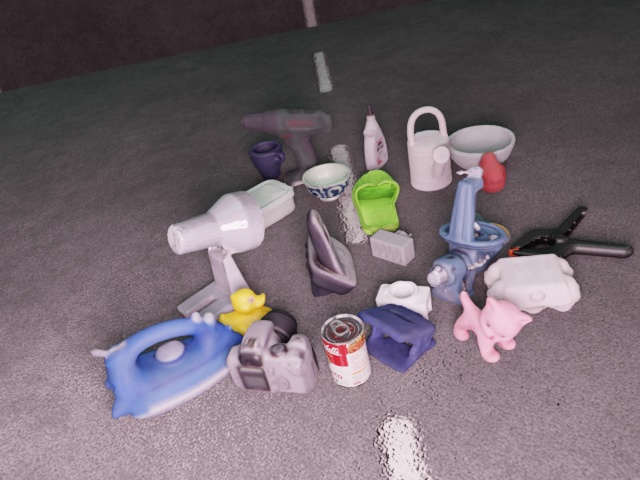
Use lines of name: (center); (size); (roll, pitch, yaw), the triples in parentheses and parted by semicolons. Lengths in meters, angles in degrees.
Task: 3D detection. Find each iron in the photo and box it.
iron: (-0.245, 0.187, 0.967); (0.259, 0.142, 0.118); (-24, 35, -17)

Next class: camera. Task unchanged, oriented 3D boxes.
camera: (-0.072, 0.175, 0.964); (0.143, 0.101, 0.137); (-1, 35, 18)

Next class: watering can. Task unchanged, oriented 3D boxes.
watering can: (0.261, -0.220, 1.354); (0.101, 0.194, 0.172); (-28, 36, -21)

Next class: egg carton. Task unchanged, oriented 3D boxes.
egg carton: (0.364, 0.079, 0.990); (0.150, 0.069, 0.107); (-6, 34, 10)

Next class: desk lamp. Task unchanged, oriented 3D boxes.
desk lamp: (-0.199, 0.031, 1.118); (0.204, 0.214, 0.117); (-35, 39, -30)

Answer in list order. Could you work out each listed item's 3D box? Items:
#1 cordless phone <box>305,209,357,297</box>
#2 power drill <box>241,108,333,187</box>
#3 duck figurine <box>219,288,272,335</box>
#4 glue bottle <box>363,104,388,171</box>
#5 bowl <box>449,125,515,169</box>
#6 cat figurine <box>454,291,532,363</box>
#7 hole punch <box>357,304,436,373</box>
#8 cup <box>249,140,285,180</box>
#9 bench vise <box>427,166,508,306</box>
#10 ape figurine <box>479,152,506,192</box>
cordless phone: (0.010, 0.004, 1.114); (0.094, 0.185, 0.147); (-13, 33, 1)
power drill: (-0.071, -0.248, 1.494); (0.229, 0.209, 0.075); (-12, 33, 1)
duck figurine: (-0.142, 0.130, 1.068); (0.104, 0.086, 0.077); (-13, 33, -1)
glue bottle: (0.139, -0.270, 1.488); (0.037, 0.173, 0.078); (9, 39, 30)
bowl: (0.395, -0.216, 1.413); (0.167, 0.075, 0.167); (-9, 34, 6)
cat figurine: (0.270, 0.125, 0.909); (0.067, 0.118, 0.127); (-28, 36, -22)
hole punch: (0.127, 0.145, 0.951); (0.101, 0.091, 0.108); (-34, 39, -29)
cup: (-0.130, -0.210, 1.560); (0.117, 0.095, 0.092); (19, 45, 39)
bench vise: (0.263, -0.005, 1.011); (0.121, 0.220, 0.208); (4, 37, 24)
ape figurine: (0.391, -0.161, 1.316); (0.077, 0.092, 0.076); (-11, 33, 4)
